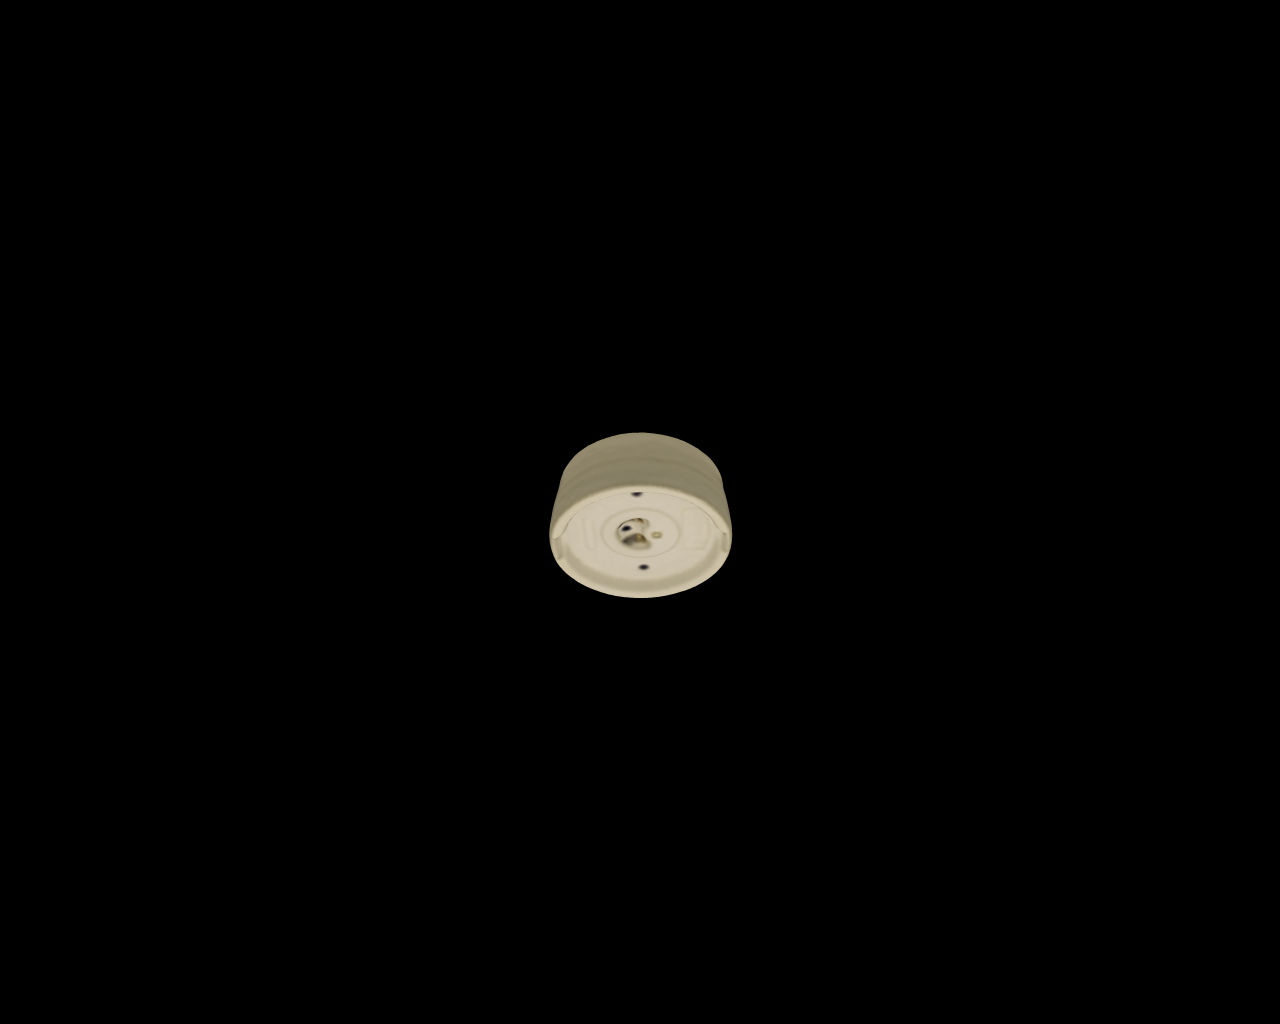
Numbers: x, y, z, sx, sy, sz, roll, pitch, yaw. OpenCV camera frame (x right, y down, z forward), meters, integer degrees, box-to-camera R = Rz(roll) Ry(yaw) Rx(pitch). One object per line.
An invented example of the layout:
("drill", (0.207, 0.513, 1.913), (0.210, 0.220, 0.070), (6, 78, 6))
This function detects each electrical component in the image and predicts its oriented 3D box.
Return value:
("electrical component", (0.001, -0.003, 0.650), (0.108, 0.060, 0.108), (0, -40, 0))
